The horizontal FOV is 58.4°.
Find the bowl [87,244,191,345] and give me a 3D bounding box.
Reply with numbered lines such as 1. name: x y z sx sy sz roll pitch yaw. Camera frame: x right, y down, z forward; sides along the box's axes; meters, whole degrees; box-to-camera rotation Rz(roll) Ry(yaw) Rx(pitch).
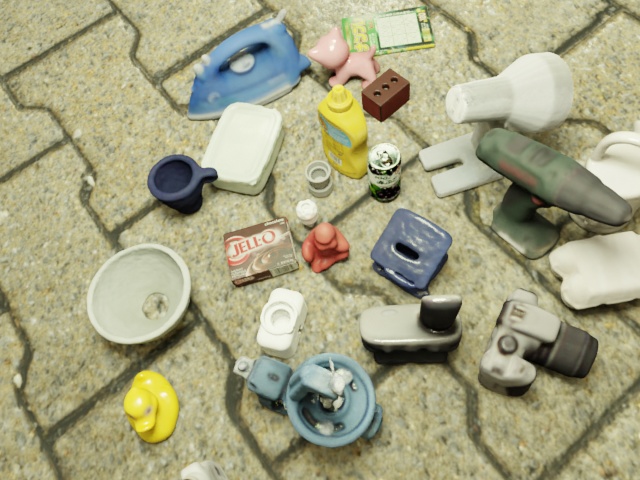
1. bowl: -0.277 0.095 0.915 0.167 0.075 0.167 -3 63 6

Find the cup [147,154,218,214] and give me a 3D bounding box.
1. cup: -0.225 -0.090 0.989 0.117 0.095 0.091 -11 63 2

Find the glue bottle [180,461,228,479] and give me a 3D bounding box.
1. glue bottle: -0.150 0.318 0.733 0.037 0.173 0.078 -31 64 -8

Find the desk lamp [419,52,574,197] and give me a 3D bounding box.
1. desk lamp: 0.271 -0.183 0.906 0.203 0.214 0.118 -20 63 -3

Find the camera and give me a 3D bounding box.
1. camera: 0.307 0.151 0.799 0.136 0.101 0.143 22 68 17

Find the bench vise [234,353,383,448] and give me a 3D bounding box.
1. bench vise: -0.024 0.203 0.748 0.207 0.220 0.121 0 64 7

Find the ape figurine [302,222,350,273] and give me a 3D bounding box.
1. ape figurine: 0.008 0.003 0.915 0.077 0.092 0.076 8 65 11

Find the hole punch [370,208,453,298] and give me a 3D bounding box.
1. hole punch: 0.142 0.021 0.890 0.108 0.091 0.101 32 72 20

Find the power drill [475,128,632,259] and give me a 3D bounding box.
1. power drill: 0.325 -0.059 0.841 0.076 0.209 0.229 -41 66 -13

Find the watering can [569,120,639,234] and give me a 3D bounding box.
1. watering can: 0.446 -0.103 0.855 0.100 0.194 0.173 9 65 12

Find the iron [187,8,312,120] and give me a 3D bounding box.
1. iron: -0.152 -0.328 1.072 0.258 0.141 0.118 -30 64 -8

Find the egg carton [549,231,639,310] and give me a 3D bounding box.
1. egg carton: 0.425 0.046 0.854 0.150 0.069 0.107 -11 63 2

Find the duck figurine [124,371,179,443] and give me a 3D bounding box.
1. duck figurine: -0.255 0.238 0.835 0.077 0.086 0.104 -18 63 -2

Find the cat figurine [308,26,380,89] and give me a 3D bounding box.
1. cat figurine: 0.046 -0.344 1.069 0.127 0.118 0.067 4 64 9

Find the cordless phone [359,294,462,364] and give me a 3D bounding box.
1. cordless phone: 0.126 0.107 0.796 0.147 0.185 0.094 -6 63 4
